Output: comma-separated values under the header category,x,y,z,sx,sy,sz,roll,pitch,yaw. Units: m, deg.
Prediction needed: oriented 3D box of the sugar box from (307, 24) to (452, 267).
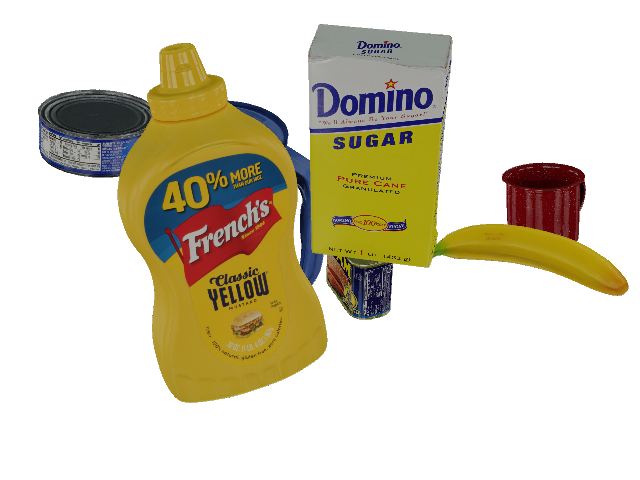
category,x,y,z,sx,sy,sz,roll,pitch,yaw
sugar box,0.040,-0.062,0.750,0.093,0.176,0.048,6,45,9

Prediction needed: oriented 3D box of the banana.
category,x,y,z,sx,sy,sz,roll,pitch,yaw
banana,0.202,0.016,1.037,0.198,0.037,0.069,8,47,22

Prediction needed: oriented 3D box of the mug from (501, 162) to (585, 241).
category,x,y,z,sx,sy,sz,roll,pitch,yaw
mug,0.266,-0.041,1.239,0.117,0.081,0.093,-22,28,-36

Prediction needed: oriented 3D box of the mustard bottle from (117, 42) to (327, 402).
category,x,y,z,sx,sy,sz,roll,pitch,yaw
mustard bottle,-0.057,-0.012,0.578,0.096,0.191,0.058,-17,24,-14

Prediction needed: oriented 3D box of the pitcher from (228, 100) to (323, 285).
category,x,y,z,sx,sy,sz,roll,pitch,yaw
pitcher,-0.084,0.009,0.955,0.144,0.243,0.149,-13,34,-19

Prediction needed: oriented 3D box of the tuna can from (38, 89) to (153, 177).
category,x,y,z,sx,sy,sz,roll,pitch,yaw
tuna can,-0.160,-0.078,0.770,0.086,0.034,0.086,6,28,-3

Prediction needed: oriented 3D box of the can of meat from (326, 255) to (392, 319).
category,x,y,z,sx,sy,sz,roll,pitch,yaw
can of meat,0.044,0.030,1.224,0.057,0.084,0.102,-13,38,-18
